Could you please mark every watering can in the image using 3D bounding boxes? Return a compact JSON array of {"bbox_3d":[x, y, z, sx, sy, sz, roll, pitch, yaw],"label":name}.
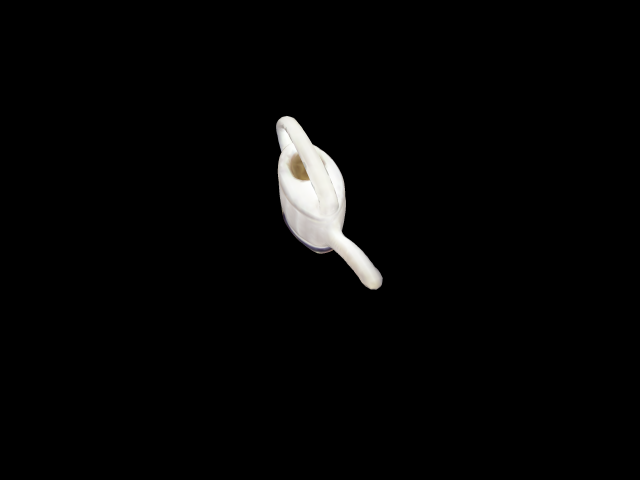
[{"bbox_3d":[0.003,-0.043,0.850,0.104,0.353,0.220,-22,-24,-9],"label":"watering can"}]
